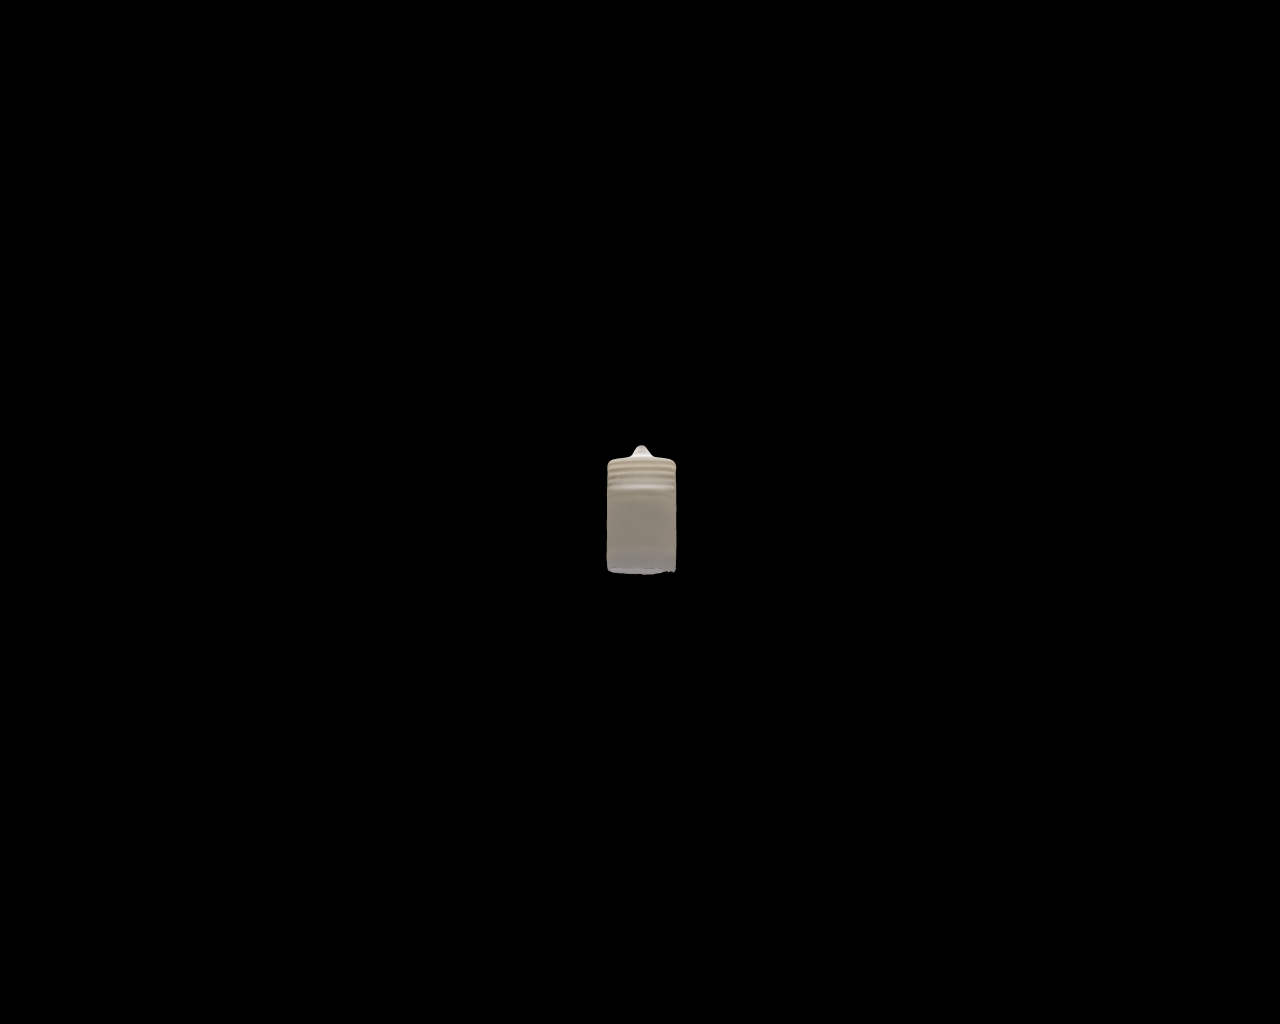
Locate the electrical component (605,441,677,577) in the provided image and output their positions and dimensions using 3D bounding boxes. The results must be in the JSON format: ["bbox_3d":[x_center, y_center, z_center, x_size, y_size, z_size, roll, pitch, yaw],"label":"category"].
[{"bbox_3d":[0.001,-0.003,0.650,0.043,0.081,0.043,0,-9,0],"label":"electrical component"}]
